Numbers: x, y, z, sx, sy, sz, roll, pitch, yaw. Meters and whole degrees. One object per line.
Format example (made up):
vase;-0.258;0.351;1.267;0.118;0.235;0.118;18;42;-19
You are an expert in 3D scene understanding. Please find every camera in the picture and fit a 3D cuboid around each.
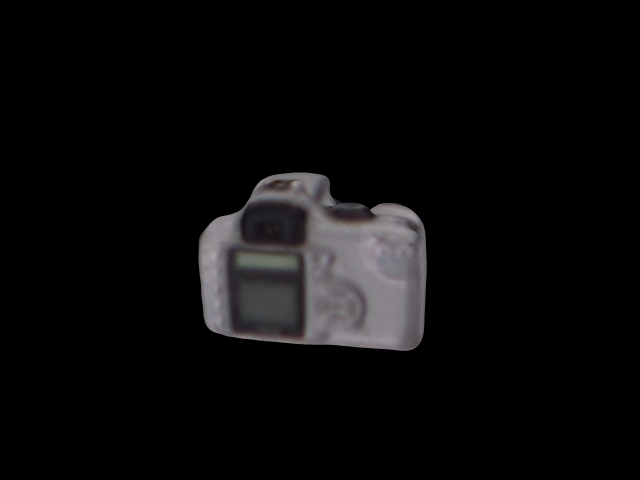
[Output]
camera;0.004;0.001;0.400;0.143;0.101;0.137;3;16;11
